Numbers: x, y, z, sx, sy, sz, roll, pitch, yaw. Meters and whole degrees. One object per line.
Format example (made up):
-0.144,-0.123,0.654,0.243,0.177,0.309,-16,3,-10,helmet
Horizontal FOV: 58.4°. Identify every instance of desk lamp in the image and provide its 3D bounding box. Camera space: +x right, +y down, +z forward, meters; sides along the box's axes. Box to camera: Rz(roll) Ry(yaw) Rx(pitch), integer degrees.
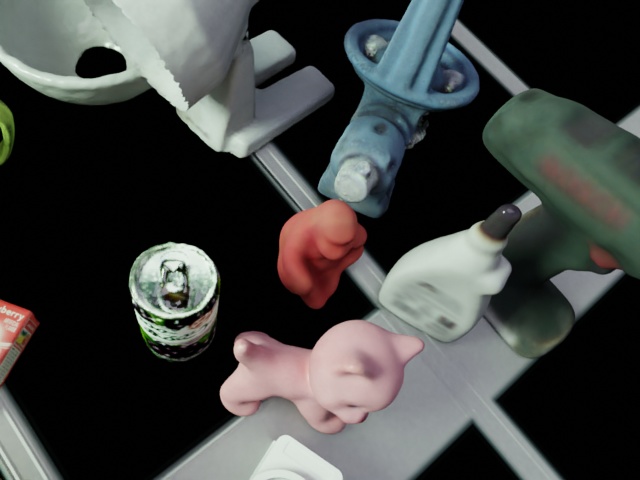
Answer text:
-0.074,-0.164,0.443,0.203,0.213,0.118,-39,77,-25,desk lamp

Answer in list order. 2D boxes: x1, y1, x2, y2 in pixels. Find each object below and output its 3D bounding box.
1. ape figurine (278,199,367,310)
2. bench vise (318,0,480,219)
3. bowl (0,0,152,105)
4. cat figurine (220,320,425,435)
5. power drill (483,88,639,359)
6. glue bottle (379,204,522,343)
0.004,0.002,0.446,0.078,0.092,0.076,-16,68,-18,ape figurine
0.078,-0.126,0.452,0.121,0.219,0.207,9,63,-7,bench vise
-0.198,-0.177,0.502,0.167,0.074,0.167,5,63,-9,bowl
0.000,0.087,0.388,0.128,0.117,0.067,11,62,-6,cat figurine
0.193,0.011,0.415,0.076,0.208,0.229,-33,74,-24,power drill
0.099,0.021,0.410,0.078,0.173,0.037,32,62,5,glue bottle
